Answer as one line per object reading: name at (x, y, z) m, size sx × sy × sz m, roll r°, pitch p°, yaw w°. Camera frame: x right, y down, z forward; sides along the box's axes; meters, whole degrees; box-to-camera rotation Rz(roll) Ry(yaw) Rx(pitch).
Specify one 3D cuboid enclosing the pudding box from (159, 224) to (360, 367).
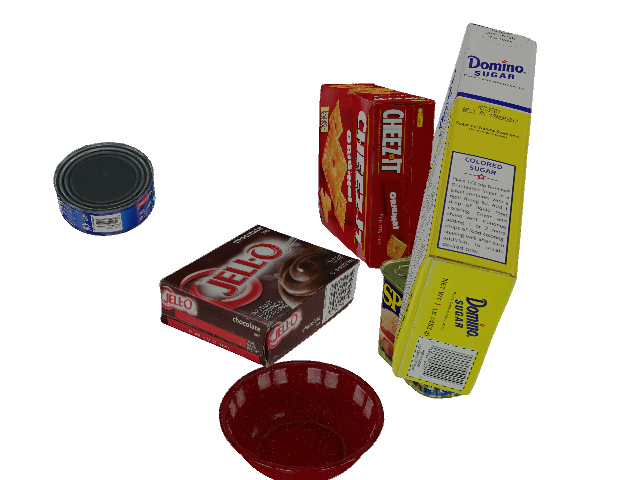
pudding box at (-0.040, 0.034, 0.725) m, size 0.090 × 0.039 × 0.113 m, roll 20°, pitch 29°, yaw 27°

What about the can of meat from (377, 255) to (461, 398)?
can of meat at (0.090, 0.072, 0.893) m, size 0.057 × 0.084 × 0.102 m, roll -10°, pitch 29°, yaw -24°

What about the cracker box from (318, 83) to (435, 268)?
cracker box at (0.052, -0.074, 1.109) m, size 0.072 × 0.164 × 0.214 m, roll -2°, pitch 13°, yaw -12°

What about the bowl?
bowl at (-0.018, 0.189, 1.054) m, size 0.162 × 0.055 × 0.162 m, roll 0°, pitch 32°, yaw 0°

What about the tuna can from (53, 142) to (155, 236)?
tuna can at (-0.187, -0.045, 0.932) m, size 0.086 × 0.086 × 0.034 m, roll 0°, pitch -42°, yaw -3°

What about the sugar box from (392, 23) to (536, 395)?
sugar box at (0.076, -0.020, 0.541) m, size 0.048 × 0.176 × 0.093 m, roll 15°, pitch -42°, yaw 3°
